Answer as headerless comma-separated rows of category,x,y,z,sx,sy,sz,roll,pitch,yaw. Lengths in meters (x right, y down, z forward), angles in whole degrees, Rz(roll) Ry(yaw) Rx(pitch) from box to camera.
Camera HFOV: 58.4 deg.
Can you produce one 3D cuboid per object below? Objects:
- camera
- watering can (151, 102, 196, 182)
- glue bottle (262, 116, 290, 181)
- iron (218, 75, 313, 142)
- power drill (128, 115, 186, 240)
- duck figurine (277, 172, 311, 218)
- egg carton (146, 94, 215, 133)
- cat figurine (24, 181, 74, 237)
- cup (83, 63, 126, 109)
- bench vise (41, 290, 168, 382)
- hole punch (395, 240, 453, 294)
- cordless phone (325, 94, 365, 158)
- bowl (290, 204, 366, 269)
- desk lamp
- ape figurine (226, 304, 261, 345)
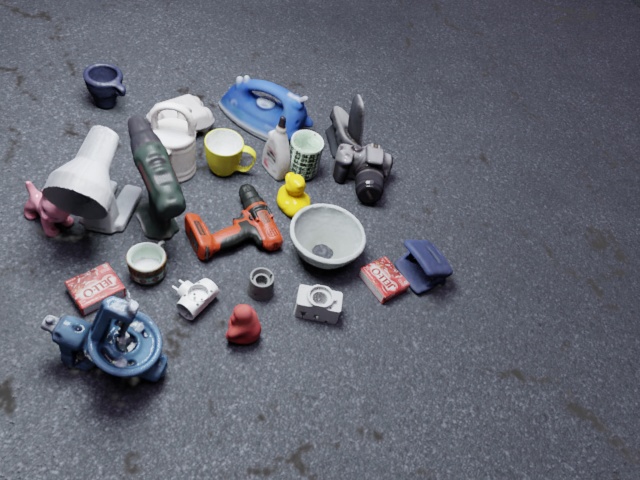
camera,0.107,-0.166,1.396,0.143,0.101,0.137,9,50,-6
watering can,-0.330,-0.235,1.286,0.101,0.194,0.172,-6,53,-17
glue bottle,-0.098,-0.223,1.345,0.037,0.173,0.078,-30,63,-32
iron,-0.144,-0.351,1.460,0.258,0.141,0.119,24,50,7
power drill,-0.339,-0.111,1.173,0.076,0.208,0.229,-19,58,-26
duck figurine,-0.056,-0.109,1.320,0.078,0.086,0.104,-12,55,-22
egg carton,-0.343,-0.299,1.417,0.151,0.069,0.107,-29,63,-31
cat figurine,-0.544,-0.073,1.152,0.127,0.118,0.067,34,52,14
cup,-0.521,-0.368,1.414,0.117,0.095,0.092,33,52,14
bench vise,-0.358,0.160,0.940,0.208,0.220,0.121,1,51,-12
hole punch,0.233,0.046,1.259,0.101,0.091,0.108,-19,58,-26
cordless phone,0.080,-0.308,1.450,0.094,0.185,0.147,-6,53,-17
bowl,0.011,0.004,1.251,0.167,0.075,0.167,7,50,-8
desk lamp,-0.446,-0.108,1.141,0.118,0.213,0.203,13,50,-2
ape figurine,-0.146,0.152,1.081,0.076,0.092,0.078,35,52,16
